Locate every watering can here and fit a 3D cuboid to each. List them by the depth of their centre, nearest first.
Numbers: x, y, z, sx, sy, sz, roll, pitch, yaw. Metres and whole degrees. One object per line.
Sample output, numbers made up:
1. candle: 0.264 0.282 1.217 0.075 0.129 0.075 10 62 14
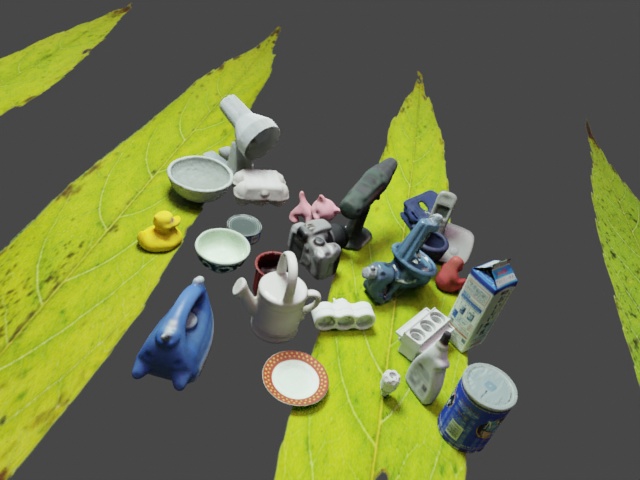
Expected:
1. watering can: -0.083 0.109 1.143 0.173 0.194 0.100 -13 45 -32

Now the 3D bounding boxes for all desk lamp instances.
1. desk lamp: -0.218 -0.272 1.562 0.202 0.213 0.118 37 42 26

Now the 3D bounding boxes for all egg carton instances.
1. egg carton: -0.160 -0.138 1.532 0.150 0.069 0.107 0 40 -20

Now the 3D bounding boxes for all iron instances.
1. iron: -0.254 0.147 1.076 0.118 0.141 0.258 15 37 -1

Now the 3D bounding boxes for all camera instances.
1. camera: 0.013 0.005 1.388 0.137 0.101 0.142 -15 47 -34

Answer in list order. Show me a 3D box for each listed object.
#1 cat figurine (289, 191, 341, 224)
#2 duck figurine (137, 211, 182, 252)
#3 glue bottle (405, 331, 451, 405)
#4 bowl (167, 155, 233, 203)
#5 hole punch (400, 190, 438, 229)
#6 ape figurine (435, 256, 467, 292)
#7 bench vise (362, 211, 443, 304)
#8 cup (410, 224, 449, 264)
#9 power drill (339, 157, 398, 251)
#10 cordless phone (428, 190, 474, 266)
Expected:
1. cat figurine: -0.010 -0.077 1.470 0.127 0.118 0.067 36 41 24
2. duck figurine: -0.362 -0.026 1.303 0.105 0.086 0.077 -14 46 -34
3. glue bottle: 0.219 0.238 1.108 0.037 0.173 0.078 -8 43 -28
4. bowl: -0.311 -0.146 1.482 0.167 0.075 0.167 10 38 -8
5. hole punch: 0.291 -0.080 1.605 0.101 0.091 0.108 -5 42 -25
6. ape figurine: 0.328 0.079 1.416 0.076 0.092 0.077 -3 41 -23
7. bench vise: 0.201 0.045 1.307 0.121 0.220 0.208 36 42 25
8. cup: 0.261 0.024 1.459 0.092 0.095 0.117 -16 48 -35
9. power drill: 0.113 -0.087 1.452 0.075 0.208 0.230 28 39 16
10. cordless phone: 0.338 -0.031 1.483 0.147 0.185 0.094 17 37 2
